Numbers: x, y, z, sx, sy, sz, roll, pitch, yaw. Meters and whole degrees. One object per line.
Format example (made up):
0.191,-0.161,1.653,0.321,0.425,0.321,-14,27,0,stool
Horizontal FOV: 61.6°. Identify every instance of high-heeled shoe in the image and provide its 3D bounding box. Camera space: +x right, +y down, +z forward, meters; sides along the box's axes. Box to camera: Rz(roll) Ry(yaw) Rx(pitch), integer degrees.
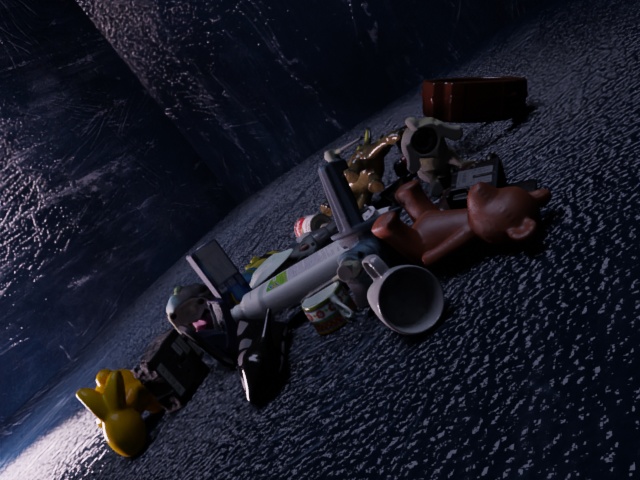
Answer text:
-0.101,0.197,0.874,0.248,0.086,0.145,117,161,-68,high-heeled shoe

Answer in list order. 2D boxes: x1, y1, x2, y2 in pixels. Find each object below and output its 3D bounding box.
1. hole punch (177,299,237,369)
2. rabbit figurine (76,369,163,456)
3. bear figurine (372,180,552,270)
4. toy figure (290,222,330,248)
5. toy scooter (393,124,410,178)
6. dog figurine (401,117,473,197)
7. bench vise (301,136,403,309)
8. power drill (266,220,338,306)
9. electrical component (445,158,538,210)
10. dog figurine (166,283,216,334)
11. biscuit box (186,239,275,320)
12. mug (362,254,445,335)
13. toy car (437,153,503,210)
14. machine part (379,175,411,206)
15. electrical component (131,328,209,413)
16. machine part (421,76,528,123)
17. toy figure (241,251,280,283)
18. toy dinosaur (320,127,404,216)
-0.191,0.173,1.010,0.092,0.115,0.142,-50,15,-23,hole punch
-0.352,0.306,0.970,0.122,0.162,0.173,-27,29,-8,rabbit figurine
0.185,-0.032,0.703,0.196,0.132,0.120,-31,17,53,bear figurine
-0.002,-0.002,1.259,0.154,0.057,0.064,-29,57,30,toy figure
0.241,-0.219,1.249,0.135,0.075,0.183,-21,-24,-5,toy scooter
0.214,-0.190,1.091,0.121,0.172,0.191,-25,21,5,dog figurine
0.052,-0.024,0.812,0.129,0.240,0.223,-23,1,38,bench vise
-0.025,0.041,1.113,0.232,0.086,0.207,-37,16,10,power drill
0.249,-0.078,0.783,0.119,0.047,0.075,-6,45,34,electrical component
-0.268,0.142,1.220,0.108,0.191,0.219,-44,28,1,dog figurine
-0.172,0.095,1.038,0.059,0.202,0.063,-38,10,-21,biscuit box
0.090,0.065,0.677,0.081,0.109,0.107,-47,2,-9,mug
0.242,-0.087,0.909,0.089,0.053,0.202,-27,17,50,toy car
0.173,-0.108,1.196,0.084,0.039,0.139,-30,13,11,machine part
-0.278,0.239,1.022,0.058,0.114,0.134,-26,16,26,electrical component
0.330,-0.307,1.169,0.201,0.087,0.201,-2,17,2,machine part
-0.135,0.091,1.237,0.089,0.082,0.180,-7,21,31,toy figure
0.091,-0.133,1.256,0.198,0.105,0.471,-63,6,-30,toy dinosaur
